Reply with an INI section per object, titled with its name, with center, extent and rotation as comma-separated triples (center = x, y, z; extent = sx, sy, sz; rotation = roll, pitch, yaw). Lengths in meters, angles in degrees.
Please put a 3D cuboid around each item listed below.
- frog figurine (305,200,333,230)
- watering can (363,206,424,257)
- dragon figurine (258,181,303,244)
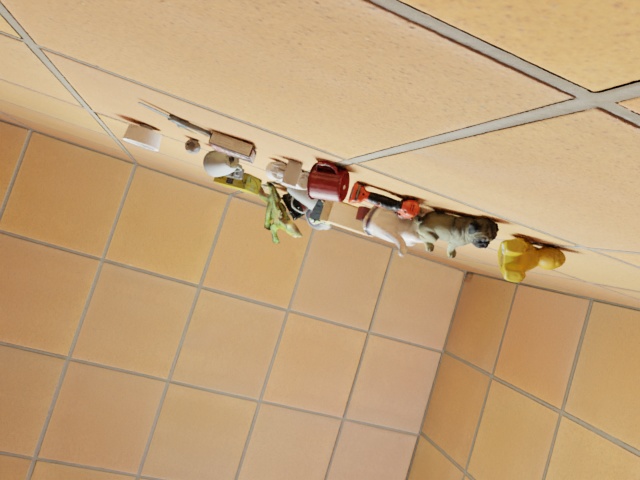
[frog figurine]
center = 0.007, -0.109, 2.169
extent = 0.138, 0.122, 0.160
rotation = 50, -170, 5
[watering can]
center = 0.228, -0.033, 1.543
extent = 0.225, 0.102, 0.351
rotation = 16, -159, 26
[dragon figurine]
center = -0.182, -0.146, 2.110
extent = 0.417, 0.123, 0.237
rotation = 57, 158, 29
